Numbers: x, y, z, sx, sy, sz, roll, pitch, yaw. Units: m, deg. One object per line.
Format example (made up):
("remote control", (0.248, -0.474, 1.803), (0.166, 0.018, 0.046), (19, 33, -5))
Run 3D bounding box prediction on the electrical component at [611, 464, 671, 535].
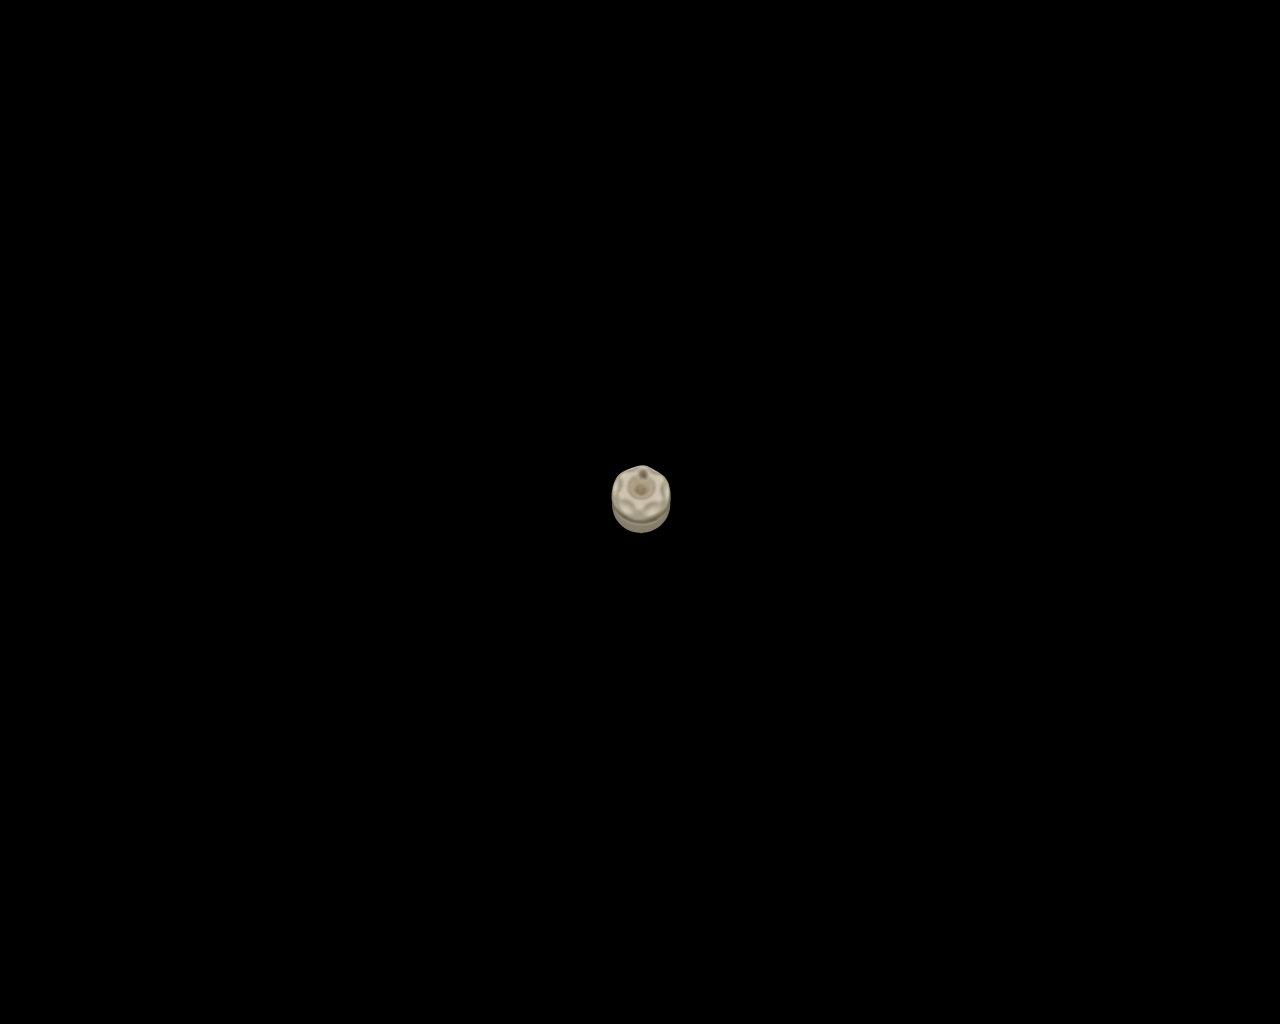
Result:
("electrical component", (0.001, -0.003, 0.650), (0.035, 0.035, 0.061), (0, -24, 0))
